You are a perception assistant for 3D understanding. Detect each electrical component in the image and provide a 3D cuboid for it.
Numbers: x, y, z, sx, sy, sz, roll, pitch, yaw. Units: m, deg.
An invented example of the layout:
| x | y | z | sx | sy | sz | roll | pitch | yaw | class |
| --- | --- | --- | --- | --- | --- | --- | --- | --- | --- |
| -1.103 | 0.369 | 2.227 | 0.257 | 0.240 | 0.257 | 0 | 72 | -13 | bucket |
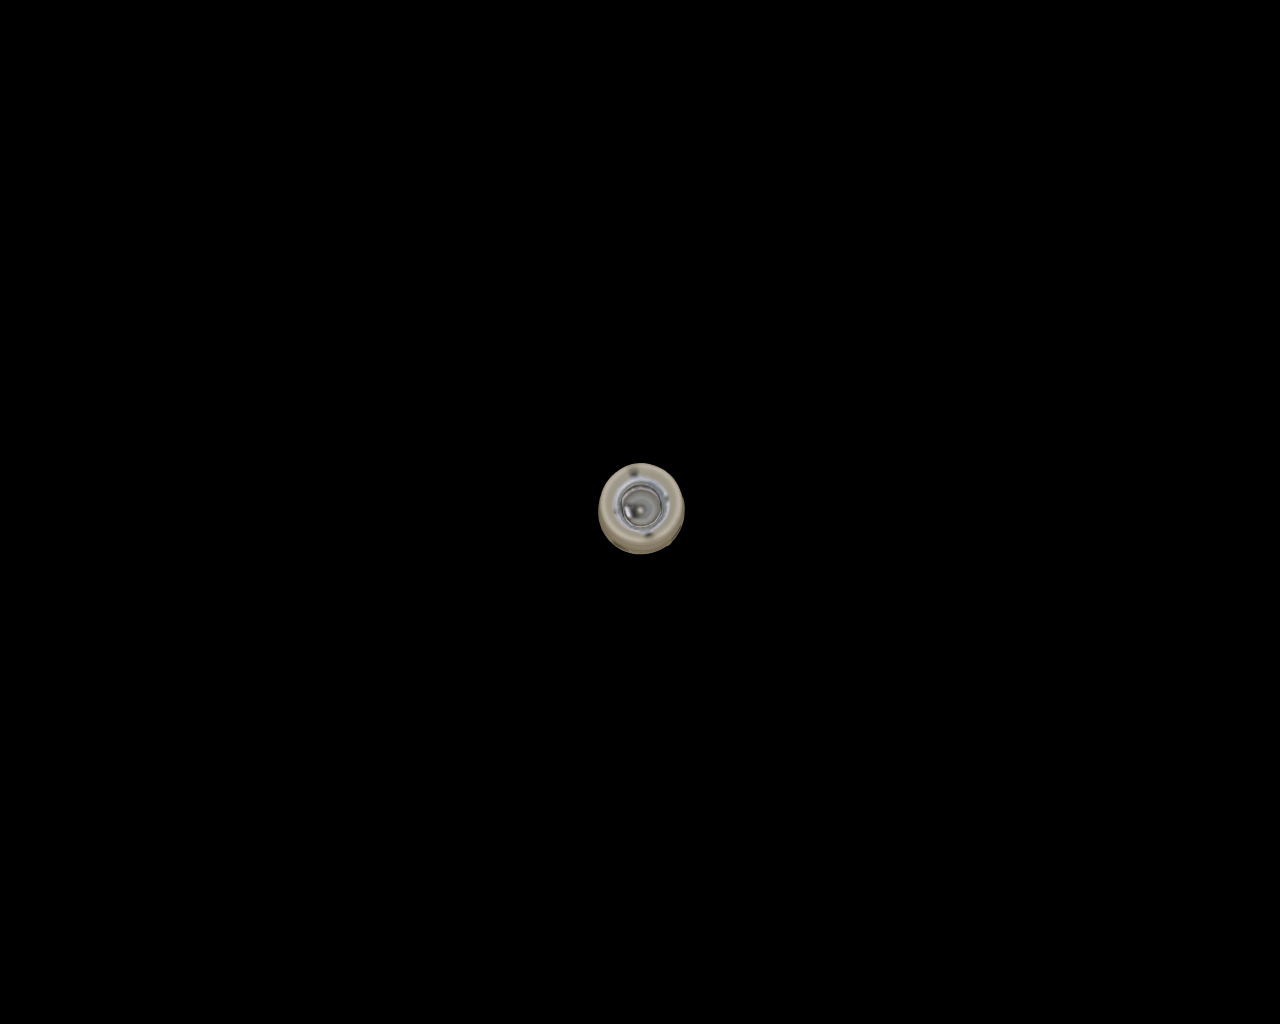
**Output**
| x | y | z | sx | sy | sz | roll | pitch | yaw | class |
| --- | --- | --- | --- | --- | --- | --- | --- | --- | --- |
| 0.001 | -0.003 | 0.650 | 0.055 | 0.055 | 0.047 | 0 | -7 | 0 | electrical component |
